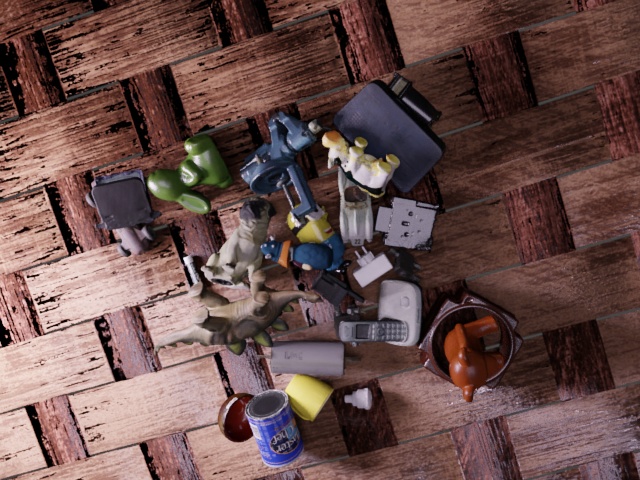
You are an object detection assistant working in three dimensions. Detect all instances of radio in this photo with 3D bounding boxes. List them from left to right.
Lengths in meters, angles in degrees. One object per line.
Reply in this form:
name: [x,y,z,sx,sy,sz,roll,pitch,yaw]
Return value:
radio: [0.152,-0.225,1.151,0.229,0.073,0.131,44,118,-4]

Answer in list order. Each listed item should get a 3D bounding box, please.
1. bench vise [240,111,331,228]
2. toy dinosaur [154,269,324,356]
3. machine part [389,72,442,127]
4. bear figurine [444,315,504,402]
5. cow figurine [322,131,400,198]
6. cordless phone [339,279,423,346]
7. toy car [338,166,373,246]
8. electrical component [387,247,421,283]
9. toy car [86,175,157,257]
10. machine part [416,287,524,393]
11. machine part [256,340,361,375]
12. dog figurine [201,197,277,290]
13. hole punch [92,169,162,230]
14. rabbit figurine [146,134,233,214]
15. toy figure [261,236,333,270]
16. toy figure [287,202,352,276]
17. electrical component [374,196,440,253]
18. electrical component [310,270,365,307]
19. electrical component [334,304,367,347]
bench vise: [-0.062,-0.145,1.156,0.224,0.128,0.240,-27,72,14]
toy dinosaur: [-0.204,0.181,1.183,0.472,0.105,0.198,-14,138,19]
machine part: [0.202,-0.300,1.176,0.139,0.039,0.084,35,90,1]
bear figurine: [0.314,0.232,1.068,0.132,0.196,0.120,-11,93,4]
cow figurine: [0.074,-0.161,1.132,0.167,0.068,0.098,30,133,10]
cordless phone: [0.131,0.160,1.190,0.184,0.089,0.146,0,97,-10]
toy car: [0.080,-0.087,1.194,0.074,0.056,0.201,-2,91,4]
electrical component: [0.188,0.055,1.203,0.094,0.063,0.021,32,134,-19]
toy car: [-0.463,-0.055,1.242,0.089,0.053,0.202,-30,95,9]
machine part: [0.332,0.224,1.207,0.201,0.087,0.201,29,97,-2]
machine part: [-0.027,0.271,1.239,0.243,0.079,0.079,2,97,3]
dog figurine: [-0.182,0.005,1.224,0.172,0.121,0.190,-10,57,38]
hole punch: [-0.435,-0.092,1.188,0.142,0.092,0.115,-14,121,-15]
rabbit figurine: [-0.292,-0.138,1.190,0.170,0.121,0.158,-29,116,-8]
toy figure: [-0.050,0.032,1.149,0.155,0.064,0.057,6,117,13]
toy figure: [-0.004,-0.003,1.204,0.089,0.082,0.180,-29,97,6]
electrical component: [0.190,-0.038,1.198,0.134,0.058,0.114,9,96,2]
electrical component: [0.040,0.118,1.220,0.119,0.075,0.047,35,99,-4]
electrical component: [0.071,0.194,1.240,0.078,0.045,0.102,-2,97,2]
